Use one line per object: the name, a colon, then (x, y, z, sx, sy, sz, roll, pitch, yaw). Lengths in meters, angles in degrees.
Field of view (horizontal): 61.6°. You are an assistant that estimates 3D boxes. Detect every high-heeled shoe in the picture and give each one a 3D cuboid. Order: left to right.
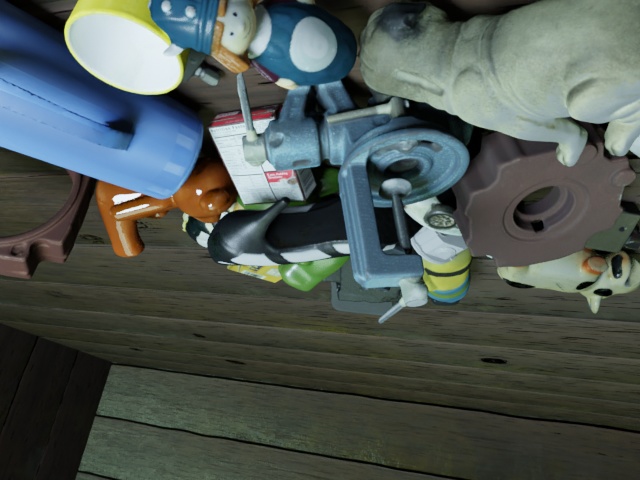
high-heeled shoe: (-0.001, -0.002, 0.625, 0.248, 0.086, 0.145, 7, 149, -36)

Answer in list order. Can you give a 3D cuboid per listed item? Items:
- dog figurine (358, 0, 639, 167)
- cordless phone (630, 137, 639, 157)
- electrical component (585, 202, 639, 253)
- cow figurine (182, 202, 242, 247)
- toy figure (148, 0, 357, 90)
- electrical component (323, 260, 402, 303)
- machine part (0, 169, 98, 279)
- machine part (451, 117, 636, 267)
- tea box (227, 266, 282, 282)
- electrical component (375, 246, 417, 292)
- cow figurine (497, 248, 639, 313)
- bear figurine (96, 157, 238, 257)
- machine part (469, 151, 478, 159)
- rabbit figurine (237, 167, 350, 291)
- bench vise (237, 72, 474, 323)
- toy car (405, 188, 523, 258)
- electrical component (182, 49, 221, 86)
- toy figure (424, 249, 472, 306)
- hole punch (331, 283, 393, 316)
dog figurine: (0.127, -0.133, 0.373, 0.191, 0.121, 0.172, 13, 163, -4)
cordless phone: (0.279, -0.063, 0.404, 0.089, 0.184, 0.146, -5, 153, 22)
electrical component: (0.346, -0.019, 0.664, 0.102, 0.045, 0.078, 5, 128, 7)
cow figurine: (-0.154, -0.036, 0.812, 0.098, 0.068, 0.167, 23, 154, -13)
toy figure: (-0.042, -0.148, 0.383, 0.154, 0.064, 0.058, -2, 174, -40)
electrical component: (0.071, 0.038, 0.829, 0.134, 0.058, 0.114, 4, 119, 11)
machine part: (-0.392, -0.068, 0.659, 0.201, 0.201, 0.087, 17, 154, -15)
machine part: (0.223, -0.043, 0.551, 0.179, 0.056, 0.179, -3, 137, -3)
tea box: (-0.081, 0.010, 0.879, 0.098, 0.068, 0.169, 19, 155, -21)
electrical component: (0.095, 0.006, 0.731, 0.075, 0.119, 0.048, 22, 155, -20)
cow figurine: (0.349, 0.042, 0.752, 0.195, 0.085, 0.127, 6, 151, 5)
bear figurine: (-0.185, -0.051, 0.706, 0.196, 0.120, 0.131, 4, 136, 12)
machine part: (0.173, -0.084, 0.590, 0.139, 0.039, 0.084, 12, 162, -8)
rabbit figurine: (-0.032, -0.029, 0.714, 0.170, 0.121, 0.159, 37, 145, -19)
bench vise: (0.040, -0.053, 0.484, 0.224, 0.240, 0.128, -2, 153, -11)
toy car: (0.187, -0.031, 0.660, 0.201, 0.073, 0.056, 23, 151, -26)
electrical component: (-0.132, -0.181, 0.511, 0.094, 0.021, 0.063, 24, 153, -29)
toy figure: (0.193, 0.041, 0.823, 0.089, 0.082, 0.180, -15, 144, 14)
hole punch: (0.078, 0.056, 0.922, 0.142, 0.092, 0.115, 8, 126, 14)
